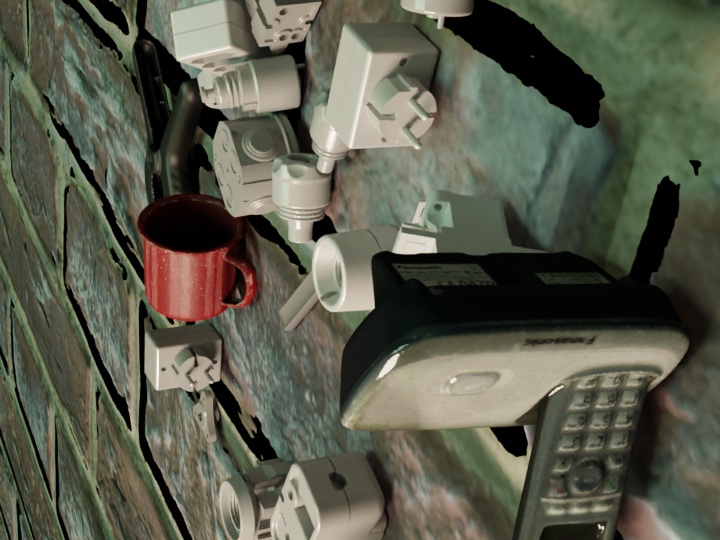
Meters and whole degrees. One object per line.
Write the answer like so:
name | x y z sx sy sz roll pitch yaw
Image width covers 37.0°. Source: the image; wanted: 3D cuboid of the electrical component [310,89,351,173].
electrical component | -0.018 -0.092 0.729 0.035 0.035 0.061 63 149 35

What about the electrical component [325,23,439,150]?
electrical component | 0.020 -0.100 0.637 0.076 0.047 0.065 55 142 44

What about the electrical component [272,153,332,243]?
electrical component | -0.042 -0.051 0.777 0.043 0.043 0.062 35 128 56

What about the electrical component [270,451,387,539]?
electrical component | -0.021 0.175 0.768 0.053 0.059 0.095 63 147 36

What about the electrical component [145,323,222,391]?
electrical component | -0.162 0.090 1.023 0.077 0.066 0.047 41 131 54

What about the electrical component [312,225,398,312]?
electrical component | 0.000 0.000 0.700 0.055 0.047 0.055 24 117 60

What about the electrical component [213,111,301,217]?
electrical component | -0.078 -0.081 0.825 0.080 0.051 0.080 169 90 -69

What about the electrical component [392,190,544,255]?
electrical component | 0.054 -0.008 0.568 0.063 0.081 0.042 -91 16 -47

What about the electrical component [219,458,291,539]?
electrical component | -0.082 0.196 0.897 0.078 0.057 0.058 54 141 44

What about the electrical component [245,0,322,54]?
electrical component | -0.061 -0.200 0.780 0.055 0.048 0.066 65 149 19

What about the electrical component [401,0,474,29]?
electrical component | 0.045 -0.172 0.579 0.040 0.040 0.078 40 130 54

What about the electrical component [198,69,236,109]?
electrical component | -0.114 -0.168 0.892 0.045 0.045 0.055 -37 63 60

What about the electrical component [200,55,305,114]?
electrical component | -0.079 -0.136 0.800 0.040 0.078 0.040 169 90 -77

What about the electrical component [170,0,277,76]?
electrical component | -0.104 -0.192 0.814 0.047 0.083 0.075 -9 88 19
